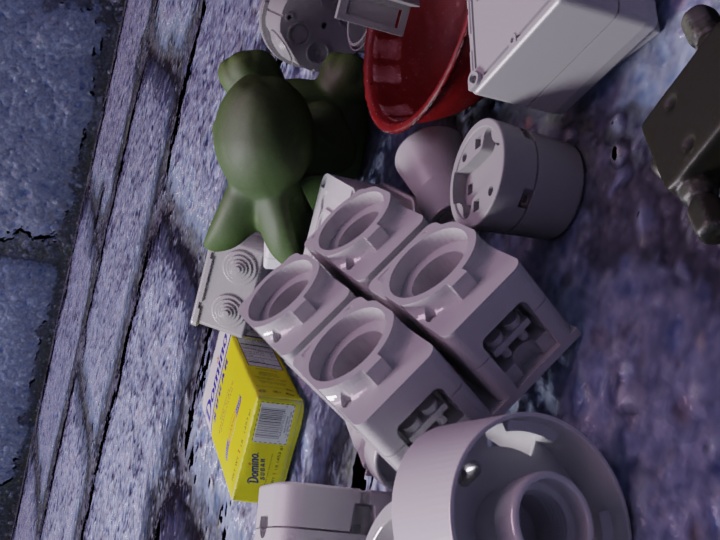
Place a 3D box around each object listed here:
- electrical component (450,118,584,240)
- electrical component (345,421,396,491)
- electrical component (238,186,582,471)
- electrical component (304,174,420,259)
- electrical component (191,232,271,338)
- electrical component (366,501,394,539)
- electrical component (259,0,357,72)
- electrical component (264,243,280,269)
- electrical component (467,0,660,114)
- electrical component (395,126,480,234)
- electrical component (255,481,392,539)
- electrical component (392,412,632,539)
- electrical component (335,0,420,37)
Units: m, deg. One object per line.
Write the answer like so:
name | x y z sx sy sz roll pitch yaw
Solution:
electrical component | 0.078 -0.043 0.534 0.055 0.047 0.055 -170 90 -69
electrical component | 0.027 0.087 0.592 0.057 0.058 0.078 -116 41 -62
electrical component | 0.012 0.024 0.562 0.105 0.060 0.186 -45 27 -7
electrical component | 0.000 0.000 0.703 0.078 0.057 0.113 -142 64 -67
electrical component | -0.101 0.003 0.934 0.099 0.048 0.099 -54 -18 -70
electrical component | 0.044 0.164 0.504 0.108 0.060 0.108 -169 90 -69
electrical component | -0.037 -0.201 0.868 0.051 0.080 0.080 43 120 60
electrical component | -0.055 -0.035 0.880 0.075 0.047 0.083 109 163 -60
electrical component | 0.093 -0.119 0.513 0.096 0.061 0.061 135 140 -56
electrical component | 0.049 -0.046 0.623 0.065 0.044 0.044 -106 33 -42
electrical component | -0.009 0.153 0.597 0.054 0.095 0.059 147 130 -63
electrical component | 0.061 0.107 0.442 0.064 0.099 0.099 -34 49 54
electrical component | 0.012 -0.180 0.622 0.064 0.042 0.081 -137 61 -68
